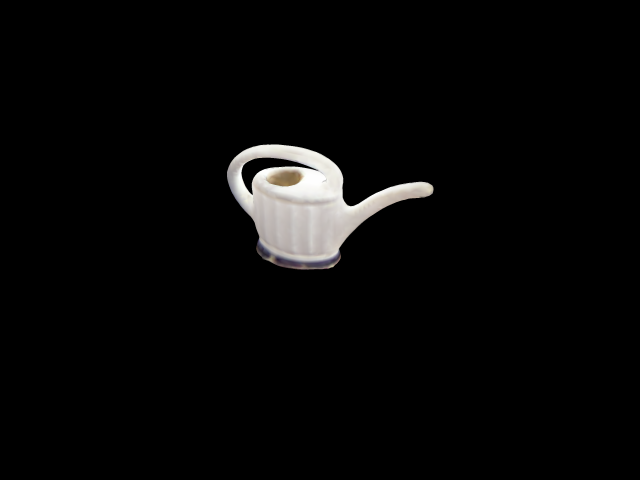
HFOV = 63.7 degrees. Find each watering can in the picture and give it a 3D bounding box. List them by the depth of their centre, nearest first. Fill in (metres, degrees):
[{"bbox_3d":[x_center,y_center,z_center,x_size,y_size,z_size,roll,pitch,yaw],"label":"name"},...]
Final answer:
[{"bbox_3d":[0.003,-0.043,0.850,0.348,0.219,0.106,14,39,18],"label":"watering can"}]
